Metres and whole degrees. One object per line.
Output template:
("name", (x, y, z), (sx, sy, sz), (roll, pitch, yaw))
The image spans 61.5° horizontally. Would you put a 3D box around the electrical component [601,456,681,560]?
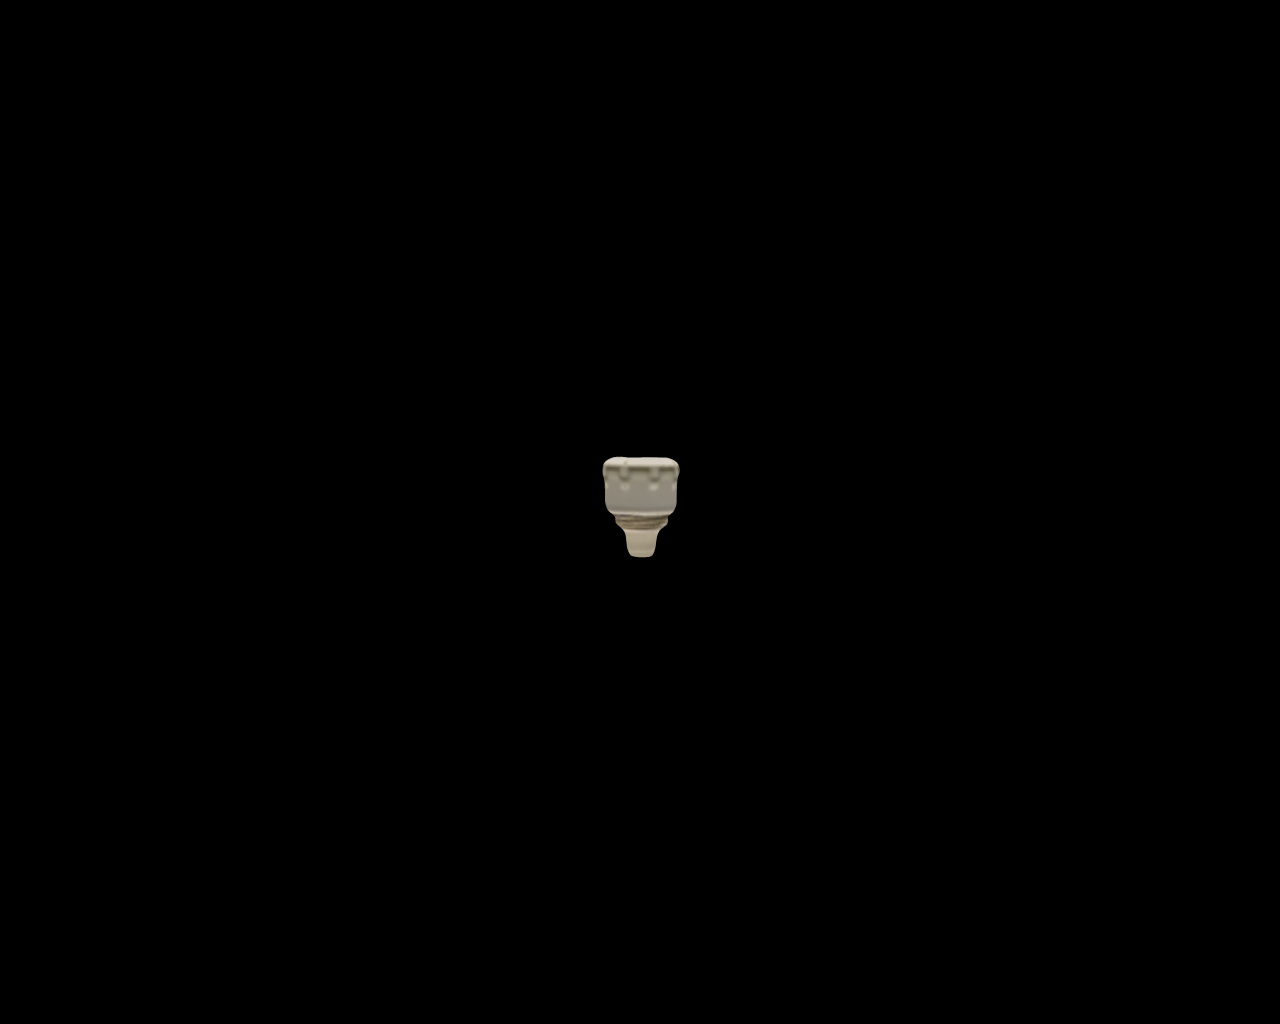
("electrical component", (0.001, -0.003, 0.650), (0.048, 0.062, 0.048), (0, 4, 0))
